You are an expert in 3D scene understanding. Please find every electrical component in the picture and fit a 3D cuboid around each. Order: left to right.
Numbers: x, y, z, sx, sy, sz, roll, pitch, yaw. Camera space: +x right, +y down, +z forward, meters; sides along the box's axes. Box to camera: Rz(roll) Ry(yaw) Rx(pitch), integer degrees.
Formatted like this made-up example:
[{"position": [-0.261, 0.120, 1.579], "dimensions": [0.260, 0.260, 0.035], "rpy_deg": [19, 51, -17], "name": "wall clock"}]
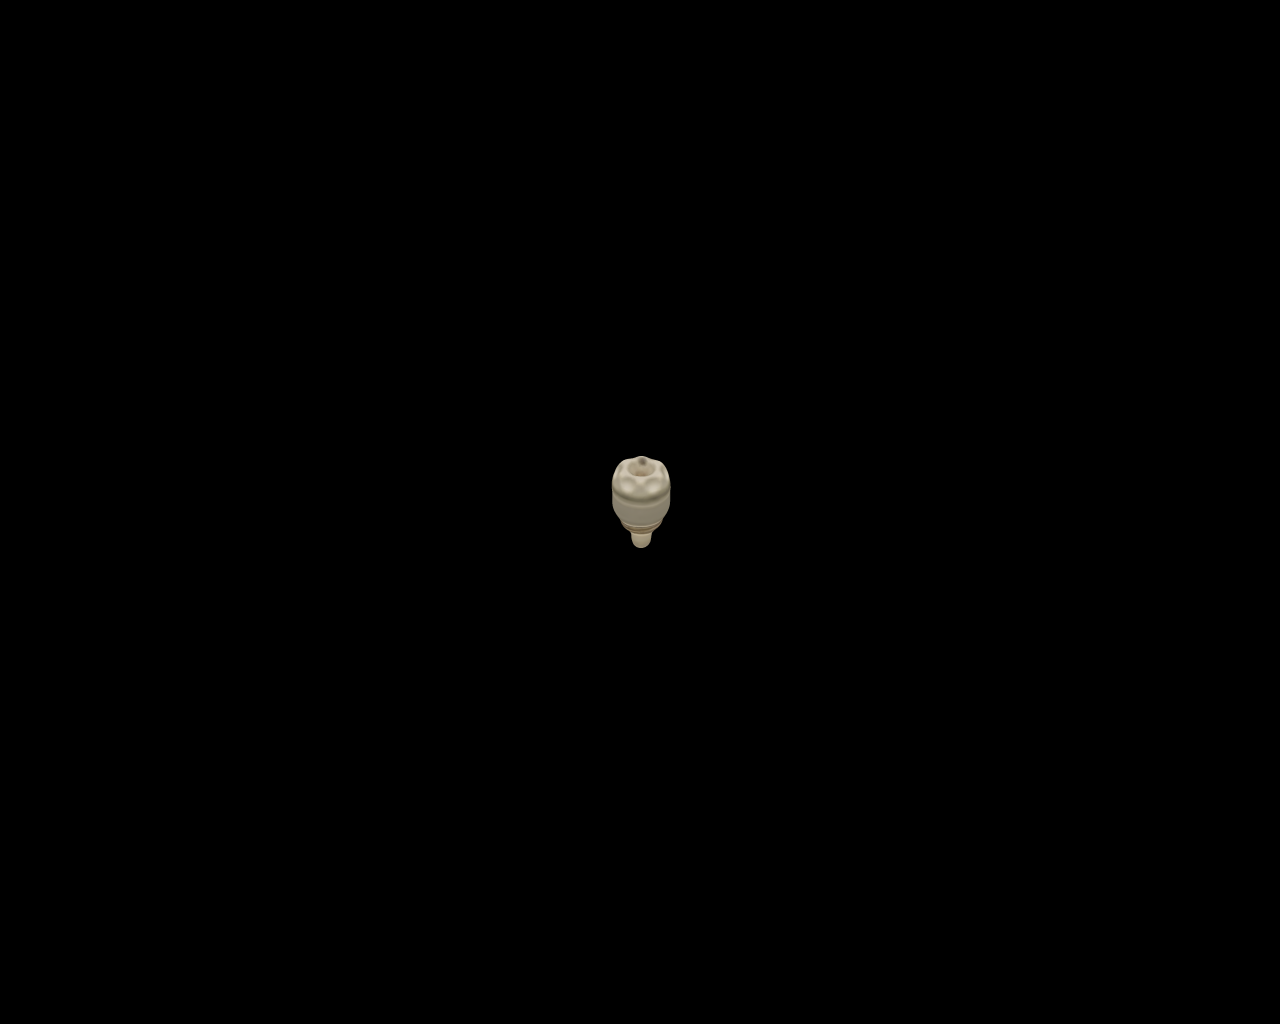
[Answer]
[{"position": [0.001, -0.003, 0.650], "dimensions": [0.035, 0.061, 0.035], "rpy_deg": [0, 39, 0], "name": "electrical component"}]
